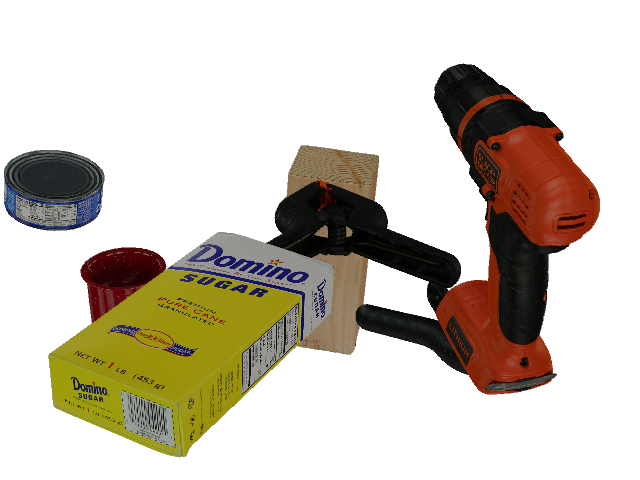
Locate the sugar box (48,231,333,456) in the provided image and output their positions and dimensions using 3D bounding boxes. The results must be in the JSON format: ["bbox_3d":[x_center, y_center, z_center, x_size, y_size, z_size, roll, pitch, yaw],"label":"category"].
[{"bbox_3d":[-0.073,0.055,0.657,0.093,0.048,0.176,17,35,23],"label":"sugar box"}]

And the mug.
[{"bbox_3d":[-0.225,0.061,1.196,0.117,0.081,0.093,24,36,37],"label":"mug"}]

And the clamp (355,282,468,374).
[{"bbox_3d":[0.132,0.086,1.028,0.172,0.039,0.120,26,36,30],"label":"clamp"}]

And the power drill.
[{"bbox_3d":[0.116,-0.006,0.714,0.057,0.188,0.184,-9,36,-11],"label":"power drill"}]

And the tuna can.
[{"bbox_3d":[-0.234,-0.044,0.938,0.086,0.034,0.086,8,32,-6],"label":"tuna can"}]

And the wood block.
[{"bbox_3d":[0.008,0.011,1.181,0.090,0.206,0.090,8,26,6],"label":"wood block"}]

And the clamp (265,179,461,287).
[{"bbox_3d":[0.023,-0.006,0.867,0.164,0.036,0.210,4,19,-1],"label":"clamp"}]
